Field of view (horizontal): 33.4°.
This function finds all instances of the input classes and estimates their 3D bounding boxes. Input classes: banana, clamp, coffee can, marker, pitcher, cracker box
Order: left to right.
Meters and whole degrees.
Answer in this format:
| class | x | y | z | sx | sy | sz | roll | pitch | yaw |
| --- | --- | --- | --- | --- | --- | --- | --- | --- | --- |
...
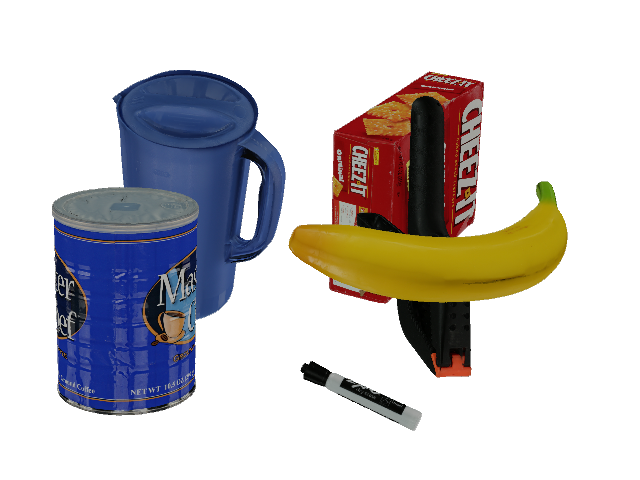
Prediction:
| class | x | y | z | sx | sy | sz | roll | pitch | yaw |
| --- | --- | --- | --- | --- | --- | --- | --- | --- | --- |
| coffee can | -0.140 | 0.041 | 0.774 | 0.103 | 0.140 | 0.103 | 2 | 16 | -1 |
| pitcher | -0.126 | -0.034 | 1.069 | 0.144 | 0.243 | 0.149 | -7 | 42 | -17 |
| marker | 0.036 | 0.144 | 0.998 | 0.121 | 0.020 | 0.020 | 24 | 6 | 15 |
| cracker box | 0.089 | -0.057 | 1.045 | 0.072 | 0.164 | 0.213 | 15 | 29 | 26 |
| clamp | 0.080 | 0.005 | 0.823 | 0.036 | 0.210 | 0.165 | 0 | -41 | -18 |
| banana | 0.078 | 0.007 | 0.616 | 0.197 | 0.037 | 0.070 | -9 | 40 | -33 |
